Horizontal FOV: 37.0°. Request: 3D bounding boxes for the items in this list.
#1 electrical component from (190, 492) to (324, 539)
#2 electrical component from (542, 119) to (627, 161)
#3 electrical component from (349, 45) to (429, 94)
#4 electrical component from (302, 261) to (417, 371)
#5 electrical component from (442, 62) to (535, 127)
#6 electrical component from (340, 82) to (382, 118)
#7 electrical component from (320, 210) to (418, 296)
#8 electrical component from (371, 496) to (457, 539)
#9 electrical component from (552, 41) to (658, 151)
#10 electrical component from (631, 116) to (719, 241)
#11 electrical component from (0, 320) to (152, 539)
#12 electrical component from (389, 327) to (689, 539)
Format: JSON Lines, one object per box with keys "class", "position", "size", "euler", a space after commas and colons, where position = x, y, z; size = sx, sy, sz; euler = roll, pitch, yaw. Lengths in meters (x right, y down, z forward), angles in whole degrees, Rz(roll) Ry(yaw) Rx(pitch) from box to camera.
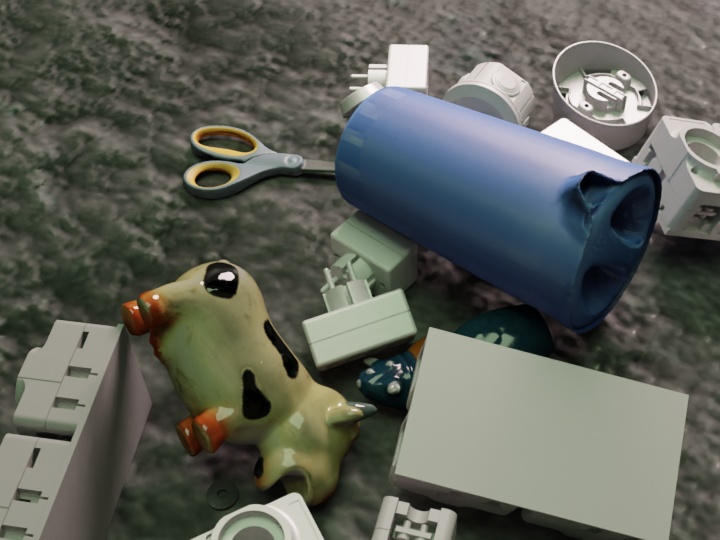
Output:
{"class": "electrical component", "position": [-0.102, 0.235, 0.706], "size": [0.186, 0.060, 0.105], "euler": [-23, 53, -15]}
{"class": "electrical component", "position": [0.181, -0.077, 0.958], "size": [0.100, 0.048, 0.100], "euler": [-34, 56, -23]}
{"class": "electrical component", "position": [0.028, -0.183, 1.056], "size": [0.077, 0.047, 0.065], "euler": [2, 50, 5]}
{"class": "electrical component", "position": [-0.006, 0.031, 0.855], "size": [0.083, 0.047, 0.075], "euler": [-19, 81, -3]}
{"class": "electrical component", "position": [0.119, -0.149, 1.002], "size": [0.080, 0.080, 0.051], "euler": [22, 50, 20]}
{"class": "electrical component", "position": [0.013, -0.142, 1.009], "size": [0.048, 0.066, 0.055], "euler": [-31, 89, -20]}
{"class": "electrical component", "position": [0.000, 0.000, 0.905], "size": [0.066, 0.047, 0.077], "euler": [32, 59, 26]}
{"class": "electrical component", "position": [0.033, 0.199, 0.709], "size": [0.050, 0.089, 0.055], "euler": [11, 52, 12]}
{"class": "electrical component", "position": [0.229, -0.162, 1.016], "size": [0.099, 0.064, 0.099], "euler": [-2, 50, 2]}
{"class": "electrical component", "position": [0.322, -0.076, 0.909], "size": [0.150, 0.061, 0.089], "euler": [5, 48, -19]}
{"class": "electrical component", "position": [-0.214, 0.140, 0.763], "size": [0.060, 0.105, 0.186], "euler": [6, 51, 9]}
{"class": "electrical component", "position": [0.123, 0.121, 0.756], "size": [0.186, 0.060, 0.105], "euler": [15, 69, 1]}
